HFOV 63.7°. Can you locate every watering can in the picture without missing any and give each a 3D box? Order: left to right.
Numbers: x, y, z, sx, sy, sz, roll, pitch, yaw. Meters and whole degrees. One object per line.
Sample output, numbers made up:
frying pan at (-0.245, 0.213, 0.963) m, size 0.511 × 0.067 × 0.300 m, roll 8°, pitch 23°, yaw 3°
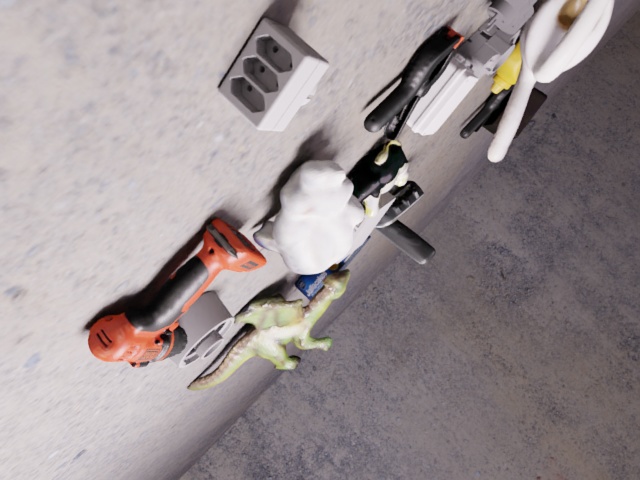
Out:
watering can at (0.352, -0.302, 0.802) m, size 0.229 × 0.104 × 0.340 m, roll -67°, pitch -178°, yaw -53°

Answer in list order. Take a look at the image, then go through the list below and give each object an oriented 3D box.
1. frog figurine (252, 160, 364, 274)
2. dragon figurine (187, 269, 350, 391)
frog figurine at (0.002, -0.032, 0.646) m, size 0.138 × 0.124 × 0.156 m, roll -10°, pitch 160°, yaw -36°
dragon figurine at (-0.111, 0.178, 1.046) m, size 0.412 × 0.124 × 0.237 m, roll -27°, pitch 143°, yaw -10°
